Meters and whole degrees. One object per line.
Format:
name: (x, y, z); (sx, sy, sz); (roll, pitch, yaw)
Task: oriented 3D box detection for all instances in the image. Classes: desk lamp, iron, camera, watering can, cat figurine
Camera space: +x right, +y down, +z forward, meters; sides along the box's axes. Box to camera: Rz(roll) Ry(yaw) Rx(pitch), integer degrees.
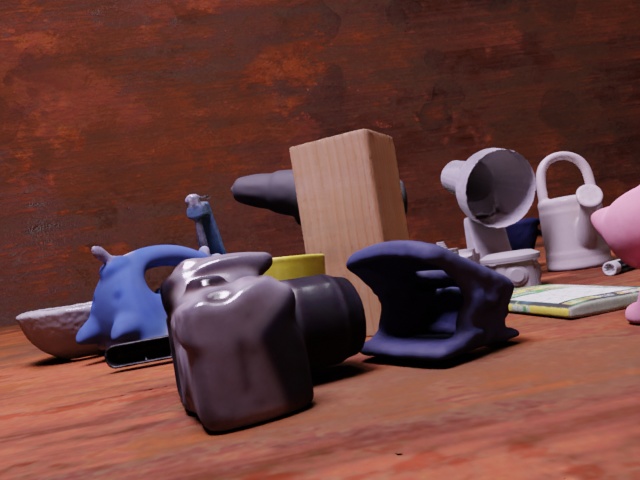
desk lamp: (0.262, -0.036, 0.943); (0.118, 0.213, 0.203); (-9, -1, -11)
iron: (-0.189, 0.068, 0.767); (0.118, 0.141, 0.259); (-10, -2, 37)
camera: (-0.035, 0.055, 0.399); (0.137, 0.101, 0.143); (-9, -1, -21)
watering can: (0.414, -0.051, 0.936); (0.101, 0.194, 0.172); (-9, -1, -18)
cat figurine: (0.252, 0.001, 0.411); (0.067, 0.118, 0.128); (-9, -1, -1)

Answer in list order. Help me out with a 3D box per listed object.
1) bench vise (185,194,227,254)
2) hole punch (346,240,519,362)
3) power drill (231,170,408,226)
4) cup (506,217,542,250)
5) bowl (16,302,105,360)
bench vise: (-0.196, 0.035, 0.991); (0.121, 0.220, 0.207); (-9, -1, -11)
hole punch: (0.085, 0.042, 0.448); (0.101, 0.091, 0.108); (-8, -2, -36)
power drill: (0.007, 0.003, 0.753); (0.229, 0.208, 0.076); (-9, -1, 5)
cup: (0.381, 0.008, 1.079); (0.117, 0.095, 0.092); (-9, -1, -1)
bowl: (-0.331, 0.126, 0.809); (0.167, 0.075, 0.167); (-9, -1, 0)
